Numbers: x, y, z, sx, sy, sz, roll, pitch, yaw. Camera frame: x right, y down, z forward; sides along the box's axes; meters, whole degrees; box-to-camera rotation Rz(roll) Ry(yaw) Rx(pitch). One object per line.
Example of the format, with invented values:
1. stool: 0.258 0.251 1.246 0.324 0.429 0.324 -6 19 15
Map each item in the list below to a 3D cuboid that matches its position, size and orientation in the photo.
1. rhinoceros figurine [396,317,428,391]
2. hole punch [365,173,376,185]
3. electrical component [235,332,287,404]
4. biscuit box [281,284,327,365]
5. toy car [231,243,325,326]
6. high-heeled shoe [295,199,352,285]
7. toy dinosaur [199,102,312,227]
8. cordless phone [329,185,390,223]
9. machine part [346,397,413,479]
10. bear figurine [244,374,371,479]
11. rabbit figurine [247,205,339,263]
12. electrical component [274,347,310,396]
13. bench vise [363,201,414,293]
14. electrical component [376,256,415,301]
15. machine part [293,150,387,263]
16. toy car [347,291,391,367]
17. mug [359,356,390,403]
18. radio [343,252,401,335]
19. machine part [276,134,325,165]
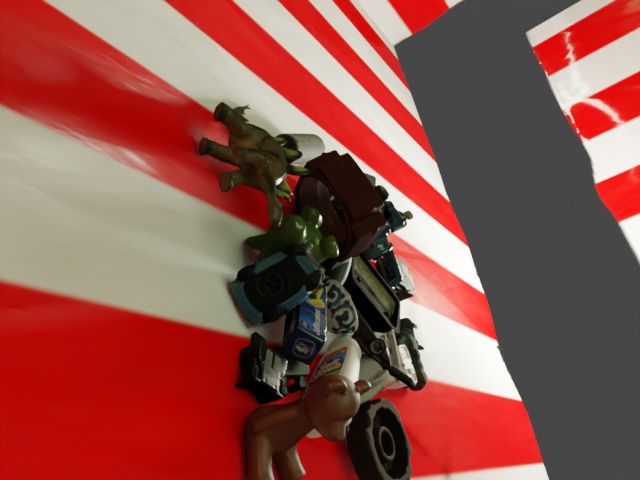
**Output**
1. rhinoceros figurine: 0.235 0.292 1.395 0.112 0.073 0.190 27 44 -49
2. hole punch: 0.098 -0.135 1.548 0.142 0.092 0.115 8 88 -63
3. electrical component: -0.094 0.204 0.896 0.074 0.048 0.119 48 31 -30
4. biscuit box: -0.026 0.141 0.990 0.059 0.062 0.203 29 20 -11
5. toy car: -0.074 0.075 0.965 0.109 0.162 0.103 55 -4 2
6. high-heeled shoe: -0.003 -0.004 1.219 0.145 0.086 0.249 46 22 -36
7. toy dinosaur: -0.134 -0.178 1.069 0.198 0.105 0.472 20 31 -38
8. cordless phone: 0.066 -0.108 1.329 0.146 0.184 0.089 48 34 -29
9. machine part: 0.116 0.399 1.044 0.179 0.056 0.179 42 34 -38
10. bear figurine: -0.014 0.281 0.800 0.120 0.196 0.132 26 45 -56
11. rabbit figurine: -0.061 -0.006 1.032 0.170 0.159 0.121 46 22 -72
12. electrical component: -0.052 0.227 0.962 0.078 0.045 0.102 0 61 -32
13. bench vise: 0.166 0.024 1.409 0.224 0.129 0.240 -27 101 -28
14. electrical component: 0.222 0.113 1.558 0.134 0.058 0.115 34 40 -46
15. machine part: 0.035 -0.068 1.127 0.087 0.201 0.201 -28 76 -27
16. toy car: 0.087 0.195 1.167 0.202 0.053 0.089 55 -11 30
17. mug: 0.082 0.293 1.083 0.107 0.110 0.080 -24 97 -51
18. radio: 0.111 0.133 1.313 0.229 0.073 0.131 50 29 -25
19. machine part: -0.054 -0.228 1.342 0.079 0.079 0.243 63 26 0
